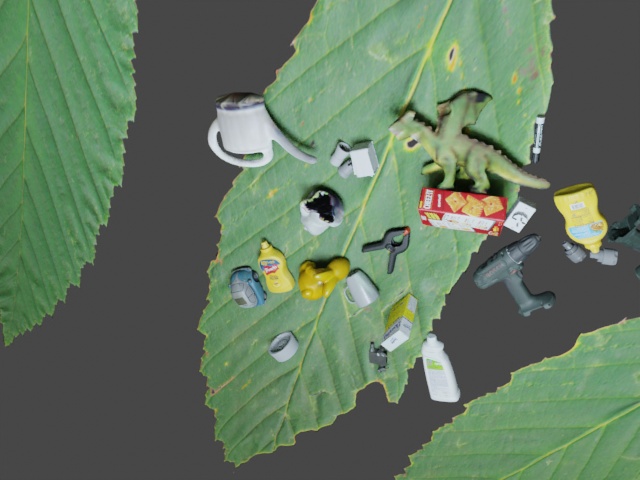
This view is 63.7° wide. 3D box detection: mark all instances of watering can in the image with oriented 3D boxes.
[{"bbox_3d":[-0.178,-0.315,1.481,0.348,0.106,0.220,5,120,21],"label":"watering can"}]

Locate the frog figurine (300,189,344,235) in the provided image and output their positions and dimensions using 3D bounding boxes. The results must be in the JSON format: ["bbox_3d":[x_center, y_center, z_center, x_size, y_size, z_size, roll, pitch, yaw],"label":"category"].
[{"bbox_3d":[0.005,-0.079,1.570,0.137,0.125,0.157,13,161,5],"label":"frog figurine"}]

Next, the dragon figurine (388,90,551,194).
[{"bbox_3d":[0.378,-0.253,1.301,0.410,0.124,0.239,4,112,10],"label":"dragon figurine"}]
